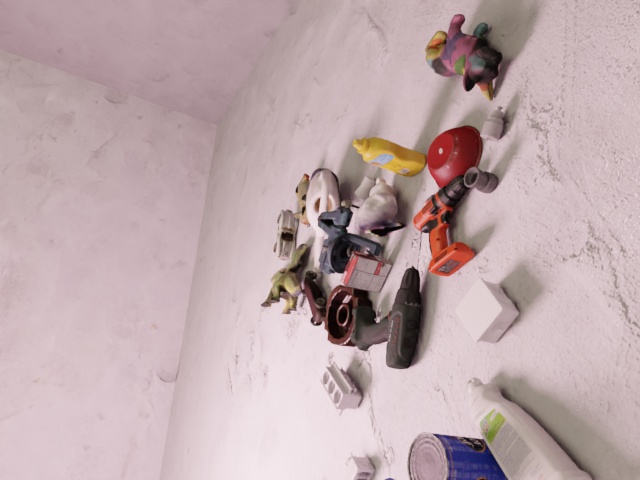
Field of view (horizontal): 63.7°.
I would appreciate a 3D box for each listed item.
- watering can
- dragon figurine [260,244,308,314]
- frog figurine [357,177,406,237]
[{"bbox_3d":[0.005,-0.083,1.653,0.229,0.104,0.340,-87,3,-57],"label":"watering can"},{"bbox_3d":[-0.100,0.118,1.756,0.404,0.122,0.247,-38,33,60],"label":"dragon figurine"},{"bbox_3d":[0.154,-0.097,1.365,0.135,0.123,0.162,118,148,-69],"label":"frog figurine"}]
